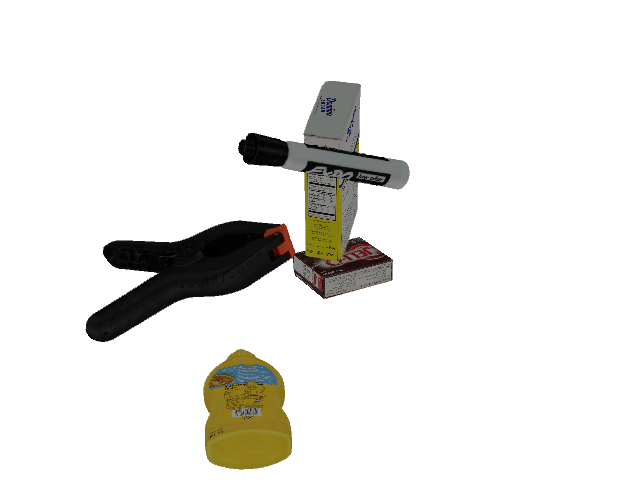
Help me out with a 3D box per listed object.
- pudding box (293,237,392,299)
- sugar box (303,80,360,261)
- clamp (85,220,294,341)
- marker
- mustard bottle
[{"bbox_3d":[0.031,0.037,1.478,0.113,0.039,0.090,-16,27,-24],"label":"pudding box"},{"bbox_3d":[0.012,-0.071,1.123,0.048,0.176,0.093,8,46,11],"label":"sugar box"},{"bbox_3d":[-0.107,0.028,0.846,0.172,0.039,0.120,-12,39,16],"label":"clamp"},{"bbox_3d":[0.003,-0.049,0.657,0.120,0.020,0.020,7,-4,-35],"label":"marker"},{"bbox_3d":[-0.089,0.186,1.250,0.096,0.058,0.191,-5,28,-5],"label":"mustard bottle"}]
